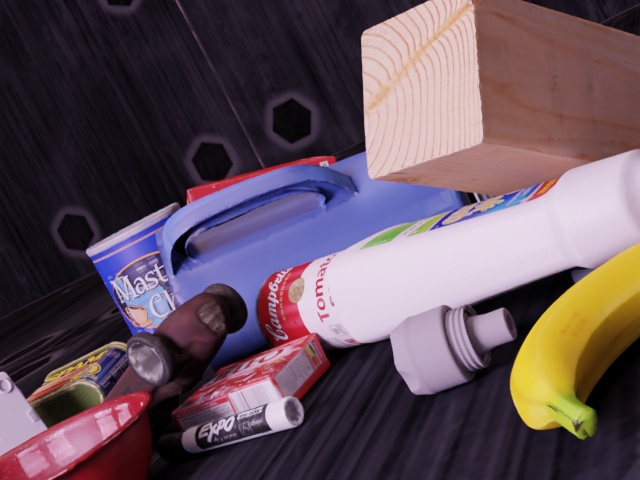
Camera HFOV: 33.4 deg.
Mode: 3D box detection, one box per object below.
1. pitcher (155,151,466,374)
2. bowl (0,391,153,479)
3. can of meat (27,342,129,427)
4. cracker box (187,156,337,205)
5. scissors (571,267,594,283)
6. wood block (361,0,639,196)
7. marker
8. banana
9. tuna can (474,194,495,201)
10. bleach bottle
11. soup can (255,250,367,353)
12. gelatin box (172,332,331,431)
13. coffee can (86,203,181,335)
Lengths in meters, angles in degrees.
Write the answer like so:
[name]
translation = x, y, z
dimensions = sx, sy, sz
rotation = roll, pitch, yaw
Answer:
[pitcher]
translation = -0.006, 0.001, 0.867
dimensions = 0.243, 0.145, 0.149
rotation = -25, 7, -1
[bowl]
translation = -0.163, 0.157, 0.654
dimensions = 0.162, 0.055, 0.162
rotation = -27, 7, 3
[can of meat]
translation = -0.212, 0.143, 0.942
dimensions = 0.102, 0.057, 0.084
rotation = -26, 10, 17
[cracker box]
translation = -0.065, -0.022, 1.201
dimensions = 0.164, 0.072, 0.214
rotation = -14, -9, -9
[scissors]
translation = 0.210, -0.005, 0.574
dimensions = 0.096, 0.016, 0.202
rotation = -32, 7, -21
[wood block]
translation = 0.132, -0.078, 0.643
dimensions = 0.205, 0.090, 0.091
rotation = 5, -12, -38
[marker]
translation = -0.060, 0.121, 0.674
dimensions = 0.121, 0.020, 0.020
rotation = -22, 9, 36
[banana]
translation = 0.141, 0.036, 0.485
dimensions = 0.070, 0.037, 0.197
rotation = 7, 31, 44
[tuna can]
translation = 0.158, -0.049, 0.812
dimensions = 0.086, 0.086, 0.033
rotation = -27, 5, 5
[bleach bottle]
translation = 0.117, -0.001, 0.622
dimensions = 0.102, 0.068, 0.251
rotation = -24, 1, -42
[soup can]
translation = 0.010, 0.045, 0.760
dimensions = 0.068, 0.068, 0.102
rotation = -33, 9, -39
[gelatin box]
translation = -0.047, 0.101, 0.725
dimensions = 0.089, 0.030, 0.073
rotation = -23, 8, 30
[coffee can]
translation = -0.154, 0.047, 1.064
dimensions = 0.103, 0.140, 0.103
rotation = -27, 7, 3
